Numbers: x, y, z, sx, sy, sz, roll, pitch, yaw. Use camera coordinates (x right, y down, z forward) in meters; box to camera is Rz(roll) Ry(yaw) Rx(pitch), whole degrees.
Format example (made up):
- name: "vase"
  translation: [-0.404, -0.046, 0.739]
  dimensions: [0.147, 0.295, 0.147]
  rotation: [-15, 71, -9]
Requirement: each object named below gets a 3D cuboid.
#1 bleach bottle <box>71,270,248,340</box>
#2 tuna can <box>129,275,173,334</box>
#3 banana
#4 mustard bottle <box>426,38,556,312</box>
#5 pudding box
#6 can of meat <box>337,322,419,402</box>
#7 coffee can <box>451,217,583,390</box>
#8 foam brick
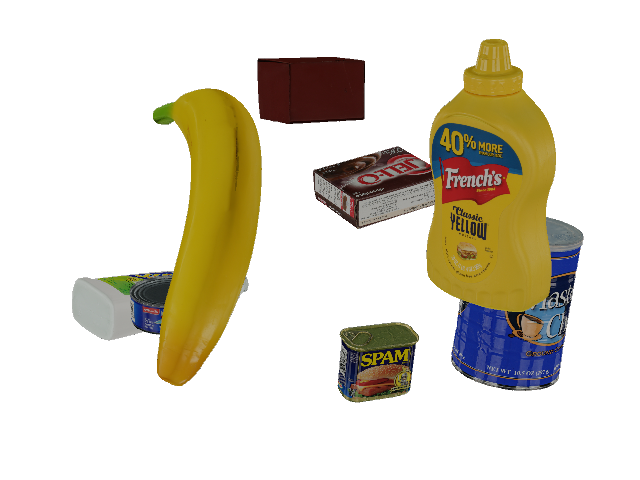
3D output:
- name: "bleach bottle"
  translation: [-0.209, 0.075, 1.474]
  dimensions: [0.250, 0.068, 0.103]
  rotation: [-11, 26, -44]
- name: "tuna can"
  translation: [-0.149, 0.065, 1.077]
  dimensions: [0.086, 0.034, 0.086]
  rotation: [1, 18, -1]
- name: "banana"
  translation: [-0.058, -0.019, 0.553]
  dimensions: [0.037, 0.198, 0.070]
  rotation: [23, -50, -28]
- name: "mustard bottle"
  translation: [0.123, -0.049, 0.770]
  dimensions: [0.058, 0.192, 0.096]
  rotation: [-22, 31, -39]
- name: "pudding box"
  translation: [0.062, -0.057, 1.122]
  dimensions: [0.113, 0.039, 0.090]
  rotation: [-20, 31, -24]
- name: "can of meat"
  translation: [0.074, 0.161, 1.408]
  dimensions: [0.102, 0.084, 0.057]
  rotation: [-5, 26, -20]
- name: "coffee can"
  translation: [0.181, 0.054, 0.991]
  dimensions: [0.103, 0.140, 0.103]
  rotation: [5, 17, -2]
- name: "foam brick"
  translation: [-0.007, -0.127, 0.902]
  dimensions: [0.078, 0.051, 0.053]
  rotation: [-7, 16, -32]
